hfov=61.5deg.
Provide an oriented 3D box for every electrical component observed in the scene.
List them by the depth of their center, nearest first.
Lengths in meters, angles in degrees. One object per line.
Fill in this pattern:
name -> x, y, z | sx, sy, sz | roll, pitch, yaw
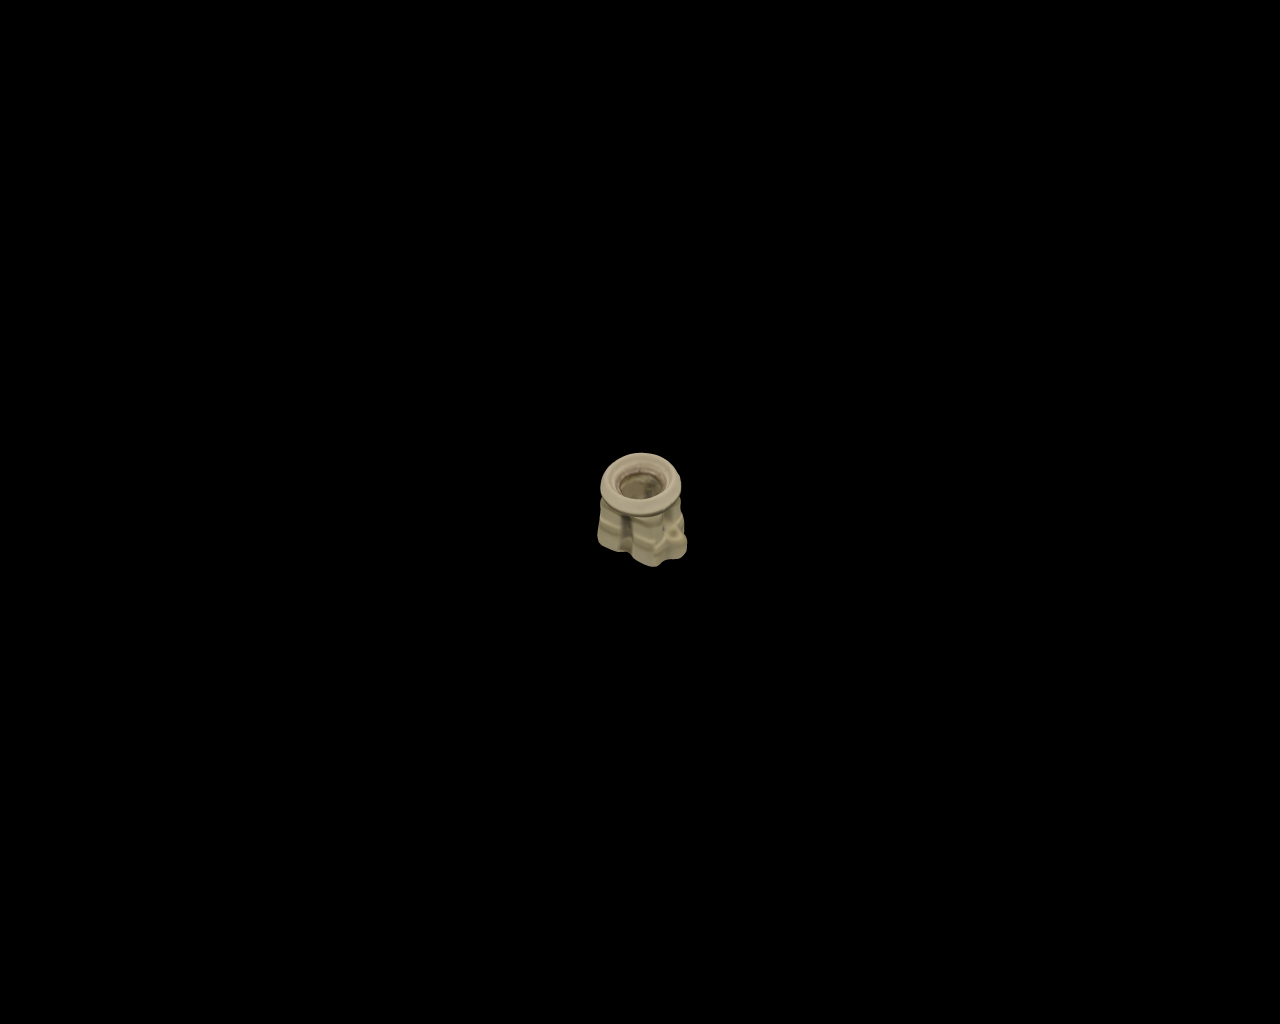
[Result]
electrical component -> 0.001, -0.003, 0.650 | 0.066, 0.055, 0.048 | 22, 49, 21
